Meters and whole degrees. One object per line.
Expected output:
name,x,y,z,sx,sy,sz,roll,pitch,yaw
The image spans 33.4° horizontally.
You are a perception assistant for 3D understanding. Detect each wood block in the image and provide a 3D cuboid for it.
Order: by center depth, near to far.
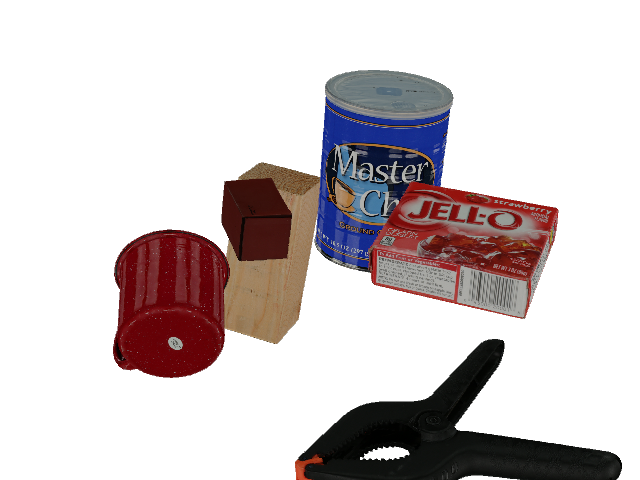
wood block,-0.067,0.015,1.386,0.090,0.206,0.090,15,22,12

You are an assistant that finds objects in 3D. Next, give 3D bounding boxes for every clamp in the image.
clamp,0.079,0.133,0.750,0.209,0.036,0.165,-9,29,-12

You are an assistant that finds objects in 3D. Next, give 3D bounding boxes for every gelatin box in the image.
gelatin box,0.080,0.002,0.592,0.089,0.030,0.073,13,37,18

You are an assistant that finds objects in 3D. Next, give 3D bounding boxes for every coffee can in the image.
coffee can,0.050,-0.058,0.881,0.103,0.140,0.103,3,26,-2

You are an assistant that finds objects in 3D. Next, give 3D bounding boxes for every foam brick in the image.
foam brick,-0.065,-0.022,1.072,0.053,0.051,0.078,-4,32,-17

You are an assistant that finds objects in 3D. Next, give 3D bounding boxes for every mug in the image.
mug,-0.125,0.059,0.840,0.117,0.081,0.093,-38,-55,24
